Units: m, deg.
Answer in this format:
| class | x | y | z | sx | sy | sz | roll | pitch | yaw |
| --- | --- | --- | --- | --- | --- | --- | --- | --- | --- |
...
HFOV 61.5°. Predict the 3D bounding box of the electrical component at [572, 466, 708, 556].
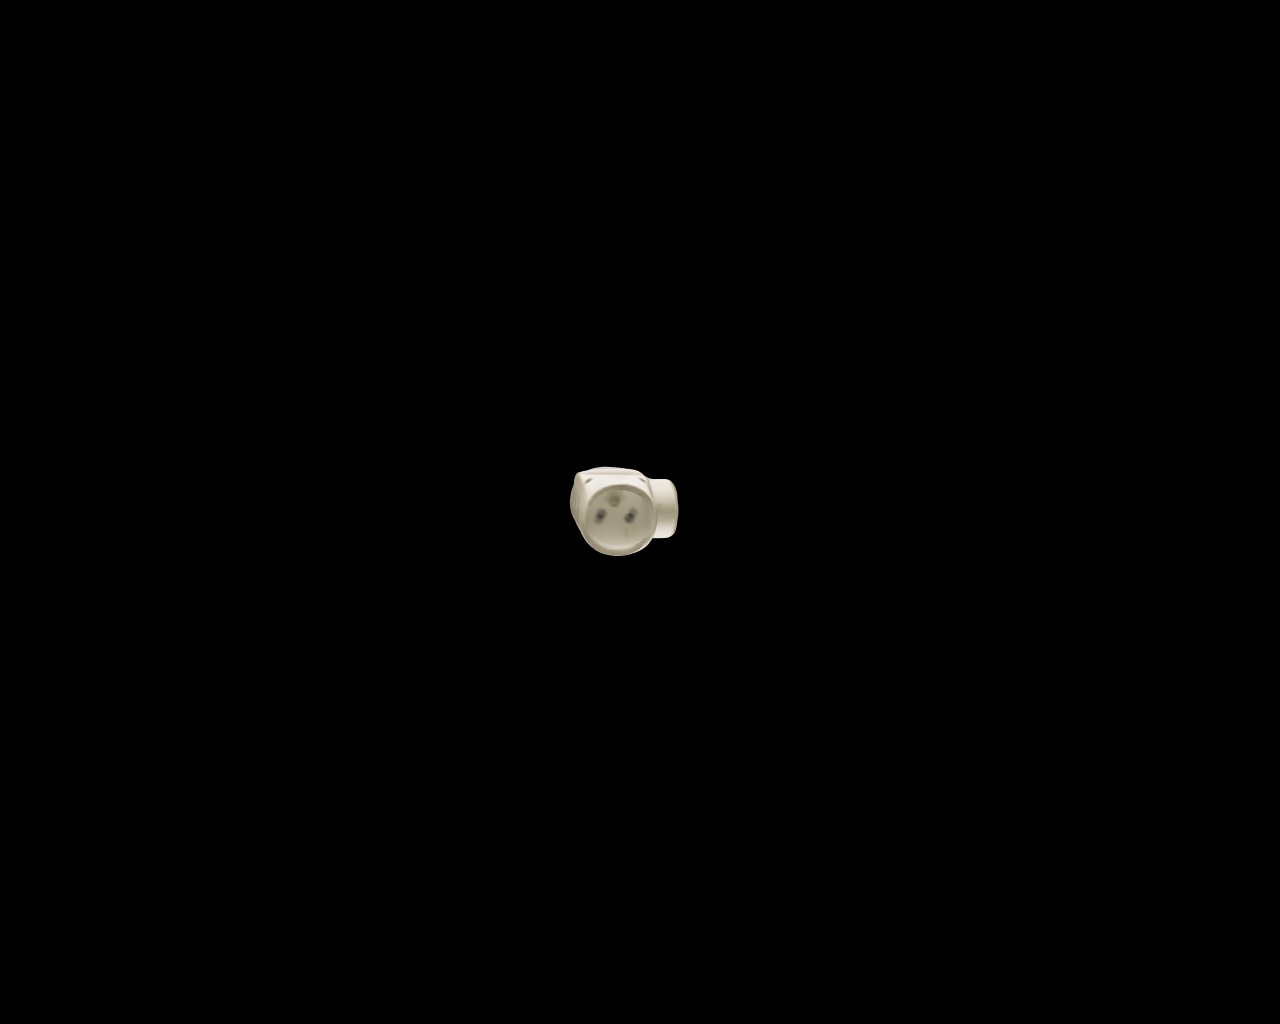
| class | x | y | z | sx | sy | sz | roll | pitch | yaw |
| --- | --- | --- | --- | --- | --- | --- | --- | --- | --- |
| electrical component | 0.001 | -0.003 | 0.650 | 0.079 | 0.043 | 0.077 | -1 | 9 | -7 |
